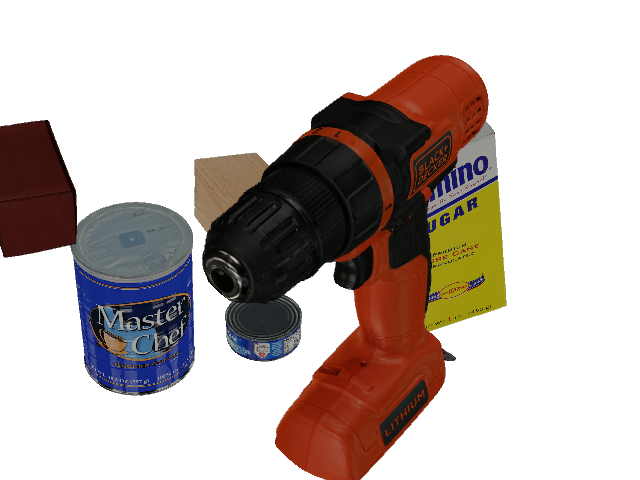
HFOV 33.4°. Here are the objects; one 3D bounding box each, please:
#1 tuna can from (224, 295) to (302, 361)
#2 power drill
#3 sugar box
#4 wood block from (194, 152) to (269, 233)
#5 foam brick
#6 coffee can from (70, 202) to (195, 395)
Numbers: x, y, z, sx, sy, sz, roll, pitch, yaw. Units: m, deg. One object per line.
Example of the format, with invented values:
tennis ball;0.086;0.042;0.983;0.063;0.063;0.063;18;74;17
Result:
tuna can;-0.064;0.096;1.195;0.086;0.034;0.086;1;35;-1
power drill;0.015;0.025;0.500;0.057;0.188;0.184;25;43;27
sugar box;0.092;-0.009;0.828;0.093;0.176;0.048;-19;42;-7
wood block;-0.089;-0.033;1.363;0.090;0.090;0.206;-8;27;-22
foam brick;-0.200;-0.036;0.726;0.051;0.053;0.078;-12;48;-22
coffee can;-0.163;0.052;0.944;0.103;0.140;0.103;2;39;-2
